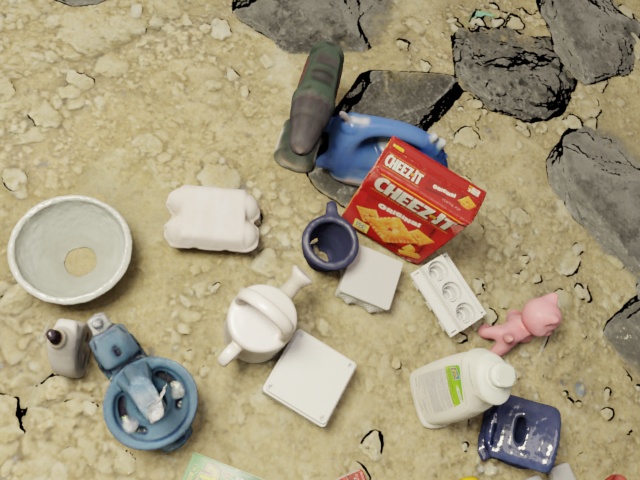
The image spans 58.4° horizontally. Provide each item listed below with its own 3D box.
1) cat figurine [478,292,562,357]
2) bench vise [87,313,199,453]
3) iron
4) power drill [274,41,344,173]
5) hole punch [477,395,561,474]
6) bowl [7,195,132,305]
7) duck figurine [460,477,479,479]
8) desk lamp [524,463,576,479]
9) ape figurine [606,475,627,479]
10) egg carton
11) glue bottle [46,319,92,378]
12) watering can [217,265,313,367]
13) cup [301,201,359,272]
[{"bbox_3d":[0.346,0.141,0.955,0.128,0.117,0.067,-26,79,-20],"label":"cat figurine"},{"bbox_3d":[-0.248,0.189,0.743,0.207,0.219,0.122,36,68,1],"label":"bench vise"},{"bbox_3d":[0.129,-0.165,0.996,0.258,0.141,0.118,7,70,-11],"label":"iron"},{"bbox_3d":[-0.019,-0.197,0.935,0.076,0.208,0.230,16,69,-7],"label":"power drill"},{"bbox_3d":[0.314,0.306,0.906,0.101,0.091,0.109,21,68,-5],"label":"hole punch"},{"bbox_3d":[-0.364,0.022,0.851,0.167,0.074,0.167,4,71,-12],"label":"bowl"},{"bbox_3d":[0.239,0.411,0.855,0.077,0.086,0.104,1,71,-13],"label":"duck figurine"},{"bbox_3d":[0.408,0.439,0.816,0.118,0.213,0.203,-16,76,-18],"label":"desk lamp"},{"bbox_3d":[0.491,0.415,0.910,0.076,0.092,0.078,-1,72,-13],"label":"ape figurine"},{"bbox_3d":[-0.171,-0.032,0.918,0.150,0.069,0.107,3,71,-12],"label":"egg carton"},{"bbox_3d":[-0.339,0.138,0.764,0.037,0.173,0.078,9,70,-10],"label":"glue bottle"},{"bbox_3d":[-0.081,0.108,0.824,0.101,0.194,0.173,22,68,-5],"label":"watering can"},{"bbox_3d":[0.009,0.003,0.935,0.092,0.095,0.118,5,70,-11],"label":"cup"}]
